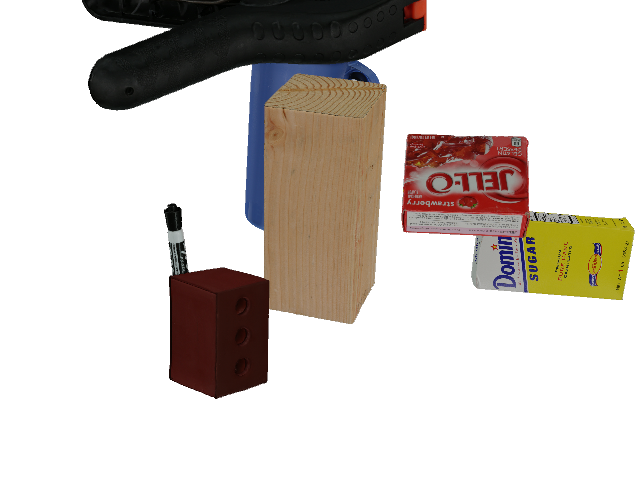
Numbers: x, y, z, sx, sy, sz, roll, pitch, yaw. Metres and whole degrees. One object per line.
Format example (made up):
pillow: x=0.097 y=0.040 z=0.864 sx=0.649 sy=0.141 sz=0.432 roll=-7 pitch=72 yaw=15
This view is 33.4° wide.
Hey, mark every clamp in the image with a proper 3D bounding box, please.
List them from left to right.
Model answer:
clamp: x=-0.032 y=-0.099 z=0.495 sx=0.171 sy=0.039 sz=0.120 roll=-5 pitch=41 yaw=-1

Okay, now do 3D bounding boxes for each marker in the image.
marker: x=-0.157 y=0.017 z=1.178 sx=0.020 sy=0.121 sz=0.020 roll=-4 pitch=23 yaw=1

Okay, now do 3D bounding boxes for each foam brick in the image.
foam brick: x=-0.072 y=0.063 z=0.754 sx=0.051 sy=0.078 sz=0.052 roll=12 pitch=17 yaw=42

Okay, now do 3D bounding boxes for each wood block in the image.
wood block: x=0.003 y=-0.038 z=0.987 sx=0.091 sy=0.206 sz=0.090 roll=10 pitch=29 yaw=15

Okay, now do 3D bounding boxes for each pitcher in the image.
pitcher: x=-0.023 y=-0.131 z=1.357 sx=0.144 sy=0.243 sz=0.149 roll=-3 pitch=25 yaw=-22

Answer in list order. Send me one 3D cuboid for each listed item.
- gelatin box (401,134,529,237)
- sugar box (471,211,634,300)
gelatin box: x=0.104 y=-0.041 z=0.765 sx=0.089 sy=0.073 sz=0.030 roll=2 pitch=-37 yaw=7
sugar box: x=0.271 y=0.016 z=1.257 sx=0.176 sy=0.093 sz=0.048 roll=3 pitch=21 yaw=0
